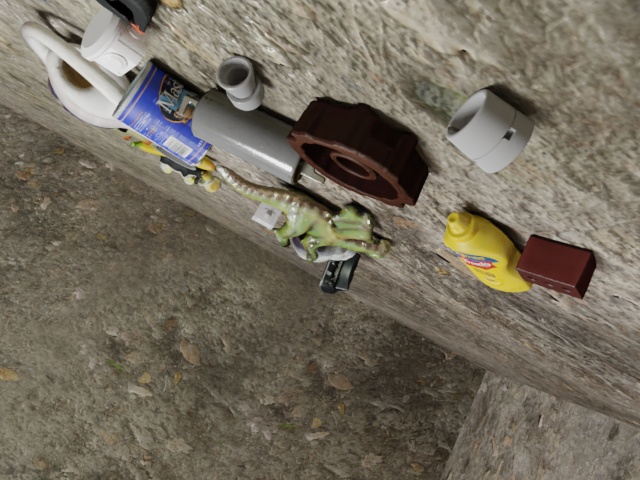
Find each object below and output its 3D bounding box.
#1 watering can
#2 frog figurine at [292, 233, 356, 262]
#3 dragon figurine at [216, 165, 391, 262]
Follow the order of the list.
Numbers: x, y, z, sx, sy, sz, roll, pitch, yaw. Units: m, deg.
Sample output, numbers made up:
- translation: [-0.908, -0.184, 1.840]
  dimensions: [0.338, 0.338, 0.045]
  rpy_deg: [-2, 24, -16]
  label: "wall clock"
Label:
- translation: [-0.368, -0.240, 0.915]
  dimensions: [0.344, 0.105, 0.224]
  rpy_deg: [41, 167, -21]
  label: "watering can"
- translation: [0.011, 0.017, 1.263]
  dimensions: [0.137, 0.125, 0.156]
  rpy_deg: [-2, 142, 33]
  label: "frog figurine"
- translation: [0.003, -0.053, 1.045]
  dimensions: [0.242, 0.124, 0.405]
  rpy_deg: [-6, 152, 42]
  label: "dragon figurine"
